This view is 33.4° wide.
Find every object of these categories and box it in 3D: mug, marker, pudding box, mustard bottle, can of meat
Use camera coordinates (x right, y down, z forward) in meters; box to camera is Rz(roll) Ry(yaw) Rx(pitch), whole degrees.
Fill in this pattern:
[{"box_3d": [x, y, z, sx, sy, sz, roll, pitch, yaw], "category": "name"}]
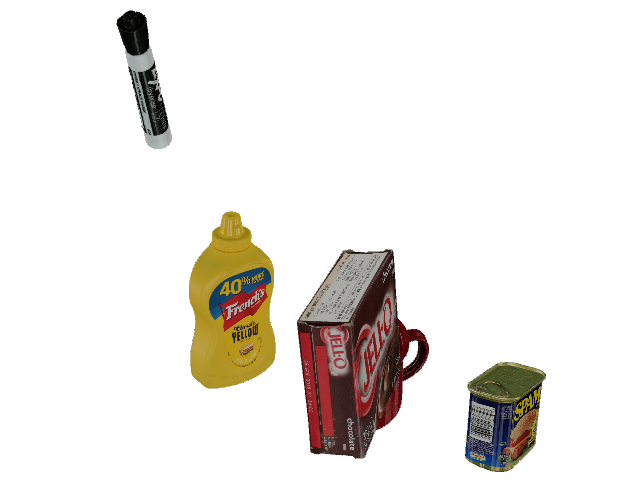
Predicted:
[{"box_3d": [0.044, 0.115, 0.964, 0.117, 0.081, 0.093, -18, 42, -18], "category": "mug"}, {"box_3d": [-0.117, -0.106, 0.714, 0.020, 0.020, 0.121, 0, -35, 2], "category": "marker"}, {"box_3d": [0.020, 0.066, 0.661, 0.039, 0.090, 0.113, 1, 23, 14], "category": "pudding box"}, {"box_3d": [-0.093, 0.059, 1.133, 0.096, 0.192, 0.058, -17, 32, -32], "category": "mustard bottle"}, {"box_3d": [0.193, 0.185, 1.122, 0.058, 0.084, 0.101, 12, 17, 31], "category": "can of meat"}]
